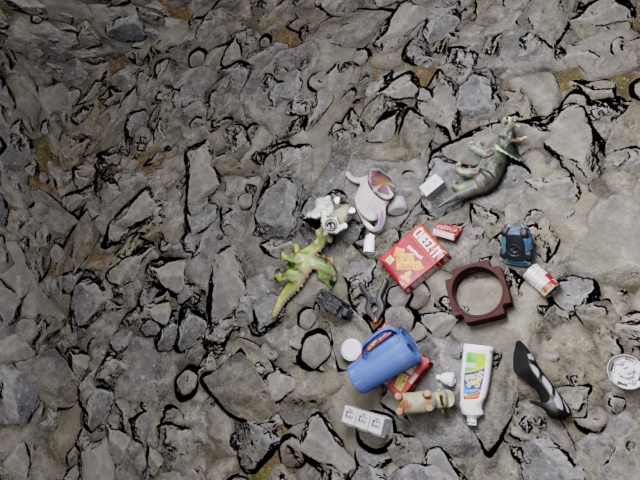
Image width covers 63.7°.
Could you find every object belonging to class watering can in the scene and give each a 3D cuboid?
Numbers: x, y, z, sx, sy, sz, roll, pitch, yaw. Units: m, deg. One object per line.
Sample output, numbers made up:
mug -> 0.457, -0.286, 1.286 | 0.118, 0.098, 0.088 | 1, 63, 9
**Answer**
watering can -> 0.192, -0.200, 2.061 | 0.219, 0.104, 0.355 | -60, 41, 46

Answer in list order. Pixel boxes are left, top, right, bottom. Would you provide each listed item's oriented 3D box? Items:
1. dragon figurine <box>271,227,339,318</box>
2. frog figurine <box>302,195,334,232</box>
dragon figurine -> -0.047, 0.137, 2.090 | 0.243, 0.121, 0.412 | 10, 84, 21
frog figurine -> 0.007, -0.109, 2.171 | 0.136, 0.121, 0.163 | -22, 27, 28
